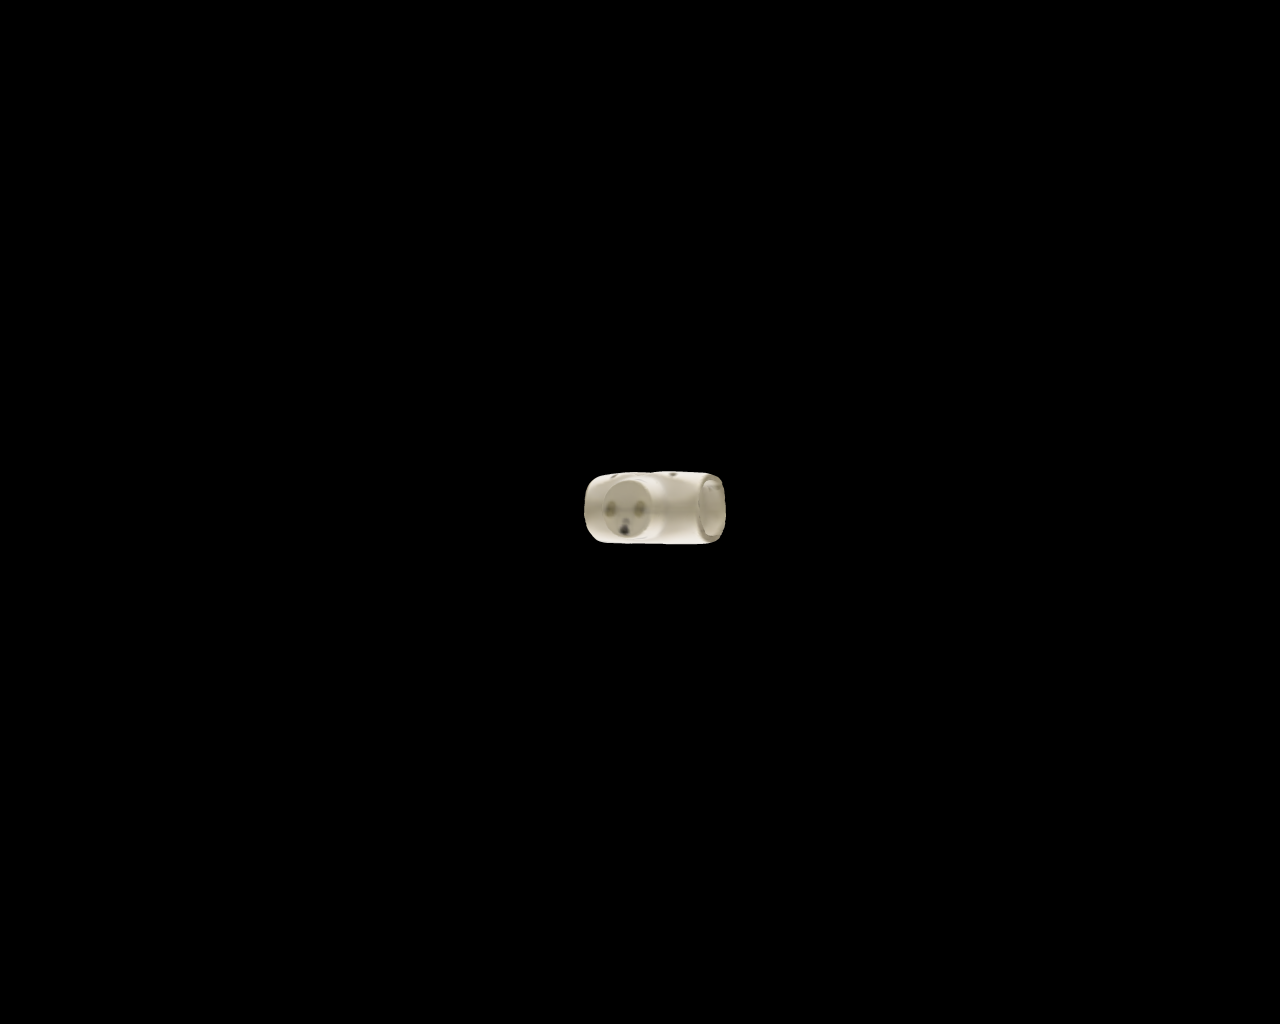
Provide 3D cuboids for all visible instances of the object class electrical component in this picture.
[{"bbox_3d":[0.001,-0.003,0.650,0.077,0.043,0.079,0,0,28],"label":"electrical component"}]
